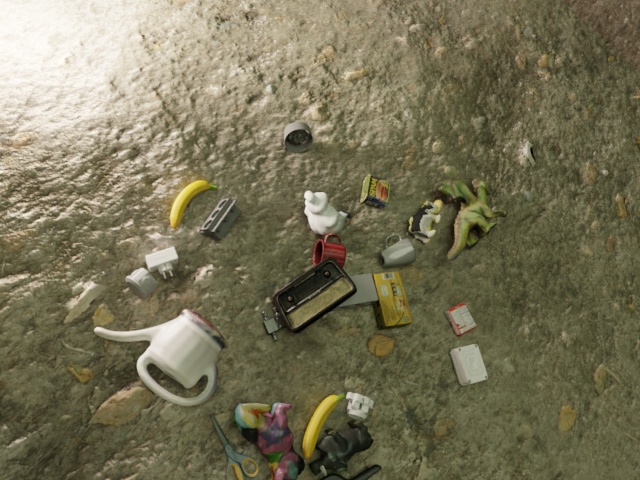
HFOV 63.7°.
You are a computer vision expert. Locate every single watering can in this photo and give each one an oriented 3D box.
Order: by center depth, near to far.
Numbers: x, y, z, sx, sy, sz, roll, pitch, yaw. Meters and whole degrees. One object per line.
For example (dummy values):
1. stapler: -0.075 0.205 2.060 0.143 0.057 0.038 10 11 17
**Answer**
1. watering can: -0.402 0.278 1.373 0.348 0.102 0.228 38 62 2

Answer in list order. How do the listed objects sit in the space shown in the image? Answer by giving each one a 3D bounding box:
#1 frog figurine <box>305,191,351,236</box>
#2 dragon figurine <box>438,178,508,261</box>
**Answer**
1. frog figurine: 0.005 -0.082 1.625 0.122 0.139 0.157 -57 145 1
2. dragon figurine: 0.503 -0.105 1.815 0.415 0.119 0.245 -29 73 -37
